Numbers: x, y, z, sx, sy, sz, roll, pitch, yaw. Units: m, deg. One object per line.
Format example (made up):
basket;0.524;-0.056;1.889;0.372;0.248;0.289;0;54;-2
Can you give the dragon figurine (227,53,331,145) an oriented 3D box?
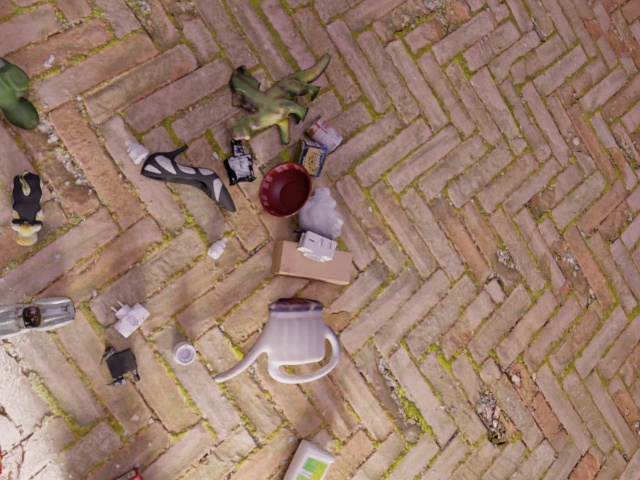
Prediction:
dragon figurine;-0.137;-0.429;1.472;0.242;0.120;0.418;25;64;-9

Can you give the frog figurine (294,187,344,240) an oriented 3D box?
frog figurine;0.004;-0.073;1.457;0.138;0.122;0.160;18;84;13

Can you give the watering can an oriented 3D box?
watering can;-0.103;0.267;1.364;0.348;0.103;0.226;1;81;-22
